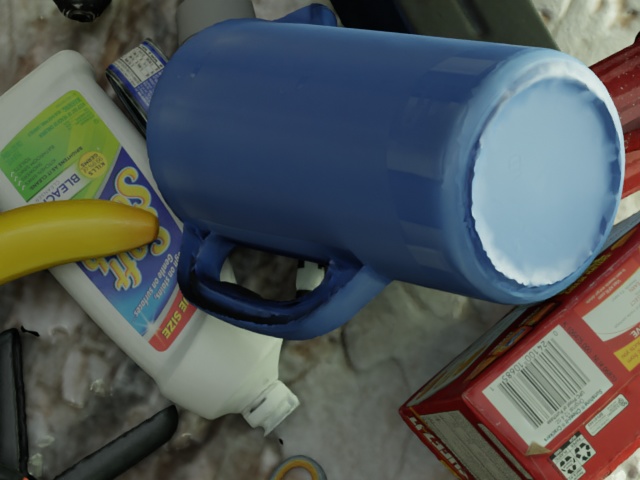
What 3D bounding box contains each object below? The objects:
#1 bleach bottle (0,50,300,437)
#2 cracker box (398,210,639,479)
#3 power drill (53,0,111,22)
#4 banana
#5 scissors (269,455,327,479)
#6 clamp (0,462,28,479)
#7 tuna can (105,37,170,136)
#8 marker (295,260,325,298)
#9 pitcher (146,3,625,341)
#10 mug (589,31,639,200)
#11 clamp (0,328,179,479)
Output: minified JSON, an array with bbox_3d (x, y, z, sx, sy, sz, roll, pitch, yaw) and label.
[{"bbox_3d":[-0.101,0.009,0.641,0.102,0.068,0.251,-42,84,-10],"label":"bleach bottle"},{"bbox_3d":[0.135,0.057,0.556,0.164,0.214,0.072,-40,84,-9],"label":"cracker box"},{"bbox_3d":[-0.216,-0.234,0.673,0.187,0.057,0.184,5,73,-21],"label":"power drill"},{"bbox_3d":[-0.185,0.025,0.591,0.198,0.037,0.069,-36,96,-3],"label":"banana"},{"bbox_3d":[0.003,0.227,0.615,0.096,0.016,0.202,0,77,-1],"label":"scissors"},{"bbox_3d":[-0.262,0.141,0.581,0.210,0.036,0.164,-10,57,-8],"label":"clamp"},{"bbox_3d":[-0.093,-0.078,0.648,0.033,0.086,0.086,-36,80,-8],"label":"tuna can"},{"bbox_3d":[-0.004,0.001,0.666,0.020,0.020,0.121,5,77,0],"label":"marker"},{"bbox_3d":[0.020,-0.033,0.530,0.144,0.243,0.149,-22,112,-30],"label":"pitcher"},{"bbox_3d":[0.185,-0.068,0.640,0.081,0.117,0.093,-27,102,-2],"label":"mug"},{"bbox_3d":[-0.158,0.147,0.619,0.120,0.039,0.171,15,80,8],"label":"clamp"}]
